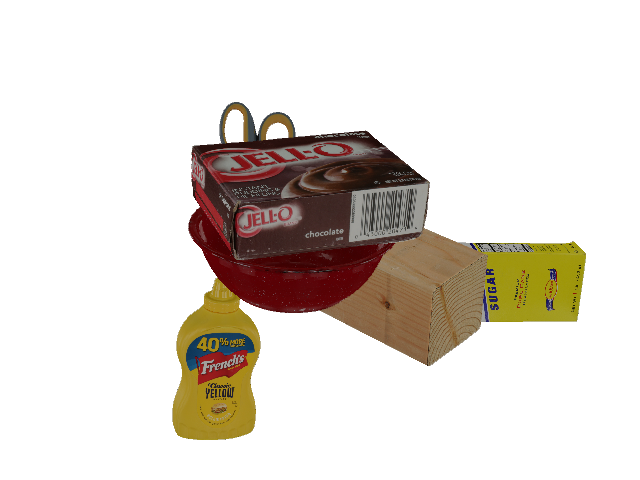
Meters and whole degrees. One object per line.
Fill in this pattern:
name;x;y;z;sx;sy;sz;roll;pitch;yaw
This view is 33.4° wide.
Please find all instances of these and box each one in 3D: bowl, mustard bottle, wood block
bowl;-0.022;0.012;0.831;0.162;0.055;0.162;2;24;-1
mustard bottle;-0.118;0.134;1.232;0.096;0.192;0.058;0;18;-15
wood block;0.054;0.031;1.070;0.206;0.091;0.090;25;39;35

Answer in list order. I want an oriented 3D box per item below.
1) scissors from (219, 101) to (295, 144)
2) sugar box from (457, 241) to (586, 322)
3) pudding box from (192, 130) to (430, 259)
scissors;-0.061;-0.062;1.206;0.096;0.202;0.016;-12;-6;-15
sugar box;0.226;0.051;1.291;0.176;0.093;0.048;-2;20;-9
pudding box;-0.008;-0.028;0.600;0.113;0.039;0.090;-5;26;-20
